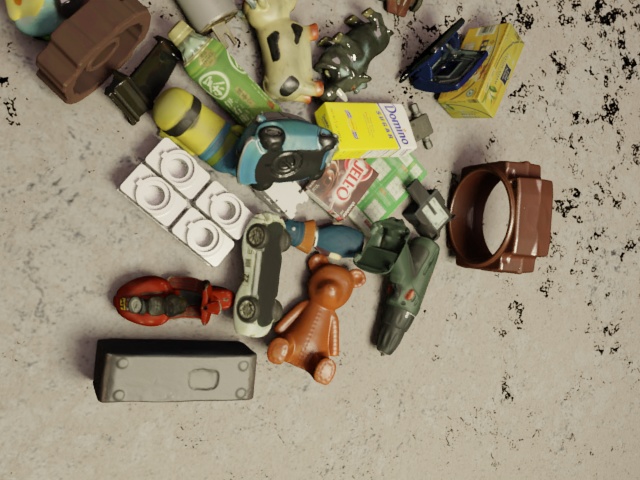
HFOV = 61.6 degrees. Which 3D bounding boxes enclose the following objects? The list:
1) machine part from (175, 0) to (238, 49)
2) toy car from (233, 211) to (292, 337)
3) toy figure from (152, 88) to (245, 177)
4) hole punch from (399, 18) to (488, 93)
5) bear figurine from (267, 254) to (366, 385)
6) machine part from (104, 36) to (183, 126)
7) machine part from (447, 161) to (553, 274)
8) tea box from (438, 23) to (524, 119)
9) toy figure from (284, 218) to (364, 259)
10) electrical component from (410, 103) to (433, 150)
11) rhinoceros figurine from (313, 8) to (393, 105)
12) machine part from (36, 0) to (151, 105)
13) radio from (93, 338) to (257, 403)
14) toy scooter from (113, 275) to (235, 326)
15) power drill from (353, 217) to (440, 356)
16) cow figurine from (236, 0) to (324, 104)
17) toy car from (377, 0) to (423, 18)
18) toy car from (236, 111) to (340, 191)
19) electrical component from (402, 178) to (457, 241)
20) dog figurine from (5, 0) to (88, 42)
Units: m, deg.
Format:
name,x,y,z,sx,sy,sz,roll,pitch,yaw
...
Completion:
name,x,y,z,sx,sy,sz,roll,pitch,yaw
machine part,-0.202,-0.406,0.822,0.079,0.079,0.243,-37,104,-18
toy car,-0.094,0.054,0.862,0.073,0.056,0.201,11,84,-56
toy figure,-0.174,-0.164,0.836,0.180,0.089,0.082,39,71,-19
hole punch,0.231,-0.326,0.992,0.092,0.116,0.142,43,73,-13
bear figurine,0.001,0.124,0.904,0.120,0.132,0.195,27,87,-1
machine part,-0.262,-0.247,0.811,0.139,0.039,0.084,-58,144,-19
machine part,0.325,-0.041,0.997,0.087,0.201,0.201,5,90,-21
tea box,0.309,-0.321,1.031,0.068,0.098,0.169,31,81,-40
toy figure,-0.002,-0.002,0.929,0.154,0.064,0.057,9,129,-8
electrical component,0.182,-0.210,1.026,0.063,0.021,0.094,-32,107,-19
rhinoceros figurine,0.051,-0.316,0.944,0.112,0.073,0.190,47,72,-29
machine part,-0.308,-0.265,0.733,0.056,0.179,0.179,45,75,-15
radio,-0.214,0.194,0.808,0.229,0.131,0.073,5,88,-24
toy scooter,-0.211,0.094,0.805,0.184,0.135,0.075,1,93,-23
power drill,0.135,0.073,0.949,0.232,0.086,0.207,-60,137,-18
cow figurine,-0.069,-0.325,0.883,0.127,0.086,0.194,-9,96,-29
toy car,0.157,-0.516,0.990,0.089,0.053,0.202,9,87,-27
toy car,-0.058,-0.146,0.808,0.162,0.109,0.103,-12,57,-26
electrical component,0.197,-0.062,1.024,0.119,0.048,0.075,45,75,-18
dog figurine,-0.305,-0.371,0.729,0.219,0.108,0.191,-6,92,-5
